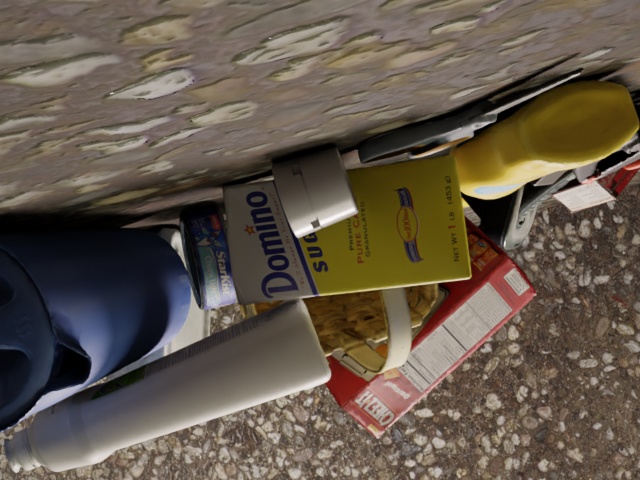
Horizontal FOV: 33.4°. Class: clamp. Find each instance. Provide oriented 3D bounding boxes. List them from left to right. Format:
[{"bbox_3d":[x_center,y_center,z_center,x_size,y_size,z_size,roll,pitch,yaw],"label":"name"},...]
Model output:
[{"bbox_3d":[0.257,-0.094,0.887,0.164,0.036,0.210,-11,165,-24],"label":"clamp"}]

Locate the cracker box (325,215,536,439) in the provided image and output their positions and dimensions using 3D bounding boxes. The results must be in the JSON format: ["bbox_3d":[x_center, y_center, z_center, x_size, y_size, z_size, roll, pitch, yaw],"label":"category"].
[{"bbox_3d":[0.089,0.070,1.071,0.214,0.072,0.164,-43,-148,3],"label":"cracker box"}]

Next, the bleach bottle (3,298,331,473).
[{"bbox_3d":[-0.119,0.119,0.826,0.251,0.068,0.102,-21,-177,-2],"label":"bleach bottle"}]

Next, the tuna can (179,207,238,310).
[{"bbox_3d":[-0.096,0.016,0.919,0.033,0.086,0.086,-12,176,-13],"label":"tuna can"}]

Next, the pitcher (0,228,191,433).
[{"bbox_3d":[-0.202,0.049,0.795,0.145,0.149,0.242,-32,174,18],"label":"pitcher"}]

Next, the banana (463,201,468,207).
[{"bbox_3d":[0.164,-0.055,1.263,0.070,0.037,0.197,-19,174,36],"label":"banana"}]

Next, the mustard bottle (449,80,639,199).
[{"bbox_3d":[0.152,-0.068,0.818,0.096,0.058,0.192,-19,178,-18],"label":"mustard bottle"}]

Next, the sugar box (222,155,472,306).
[{"bbox_3d":[0.020,-0.006,0.797,0.176,0.093,0.048,-8,179,7],"label":"sugar box"}]

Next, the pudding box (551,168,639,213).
[{"bbox_3d":[0.312,-0.079,1.168,0.090,0.039,0.114,-48,-178,-13],"label":"pudding box"}]

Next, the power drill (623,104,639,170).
[{"bbox_3d":[0.363,-0.114,1.012,0.187,0.057,0.185,-16,174,-34],"label":"power drill"}]

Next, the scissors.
[{"bbox_3d":[0.089,-0.080,0.726,0.096,0.016,0.202,-14,176,-16],"label":"scissors"}]
